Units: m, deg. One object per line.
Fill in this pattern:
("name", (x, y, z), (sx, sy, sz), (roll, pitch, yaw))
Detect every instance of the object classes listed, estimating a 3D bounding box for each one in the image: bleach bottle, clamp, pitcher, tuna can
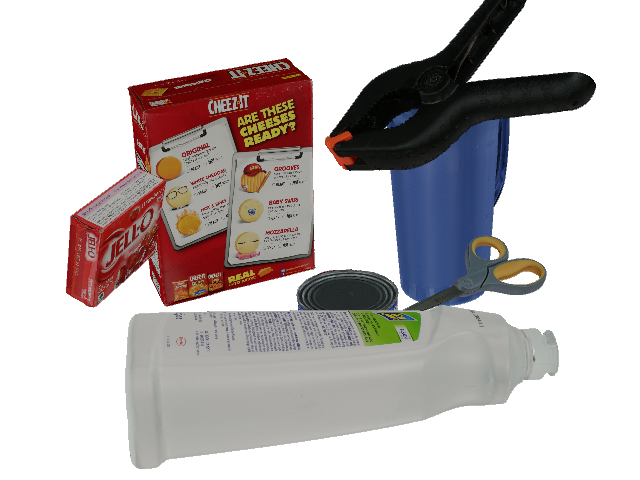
("bleach bottle", (0.016, 0.076, 0.620), (0.250, 0.068, 0.102), (-3, 20, -7))
("clamp", (0.087, -0.090, 0.684), (0.039, 0.171, 0.120), (49, 7, -42))
("pitcher", (0.155, -0.053, 1.276), (0.149, 0.243, 0.145), (-1, 24, 5))
("tuna can", (0.023, 0.058, 0.905), (0.086, 0.034, 0.086), (-2, 25, 1))

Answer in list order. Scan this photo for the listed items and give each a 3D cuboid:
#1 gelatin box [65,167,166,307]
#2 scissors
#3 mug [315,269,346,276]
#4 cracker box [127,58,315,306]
("gelatin box", (-0.154, -0.003, 0.803), (0.030, 0.073, 0.089), (24, 36, 13))
("scissors", (0.143, 0.034, 1.096), (0.201, 0.016, 0.096), (-7, 41, -29))
("mug", (0.040, 0.097, 1.376), (0.117, 0.081, 0.093), (19, 28, 31))
("cracker box", (-0.092, -0.057, 1.038), (0.164, 0.214, 0.072), (-14, 34, -19))
